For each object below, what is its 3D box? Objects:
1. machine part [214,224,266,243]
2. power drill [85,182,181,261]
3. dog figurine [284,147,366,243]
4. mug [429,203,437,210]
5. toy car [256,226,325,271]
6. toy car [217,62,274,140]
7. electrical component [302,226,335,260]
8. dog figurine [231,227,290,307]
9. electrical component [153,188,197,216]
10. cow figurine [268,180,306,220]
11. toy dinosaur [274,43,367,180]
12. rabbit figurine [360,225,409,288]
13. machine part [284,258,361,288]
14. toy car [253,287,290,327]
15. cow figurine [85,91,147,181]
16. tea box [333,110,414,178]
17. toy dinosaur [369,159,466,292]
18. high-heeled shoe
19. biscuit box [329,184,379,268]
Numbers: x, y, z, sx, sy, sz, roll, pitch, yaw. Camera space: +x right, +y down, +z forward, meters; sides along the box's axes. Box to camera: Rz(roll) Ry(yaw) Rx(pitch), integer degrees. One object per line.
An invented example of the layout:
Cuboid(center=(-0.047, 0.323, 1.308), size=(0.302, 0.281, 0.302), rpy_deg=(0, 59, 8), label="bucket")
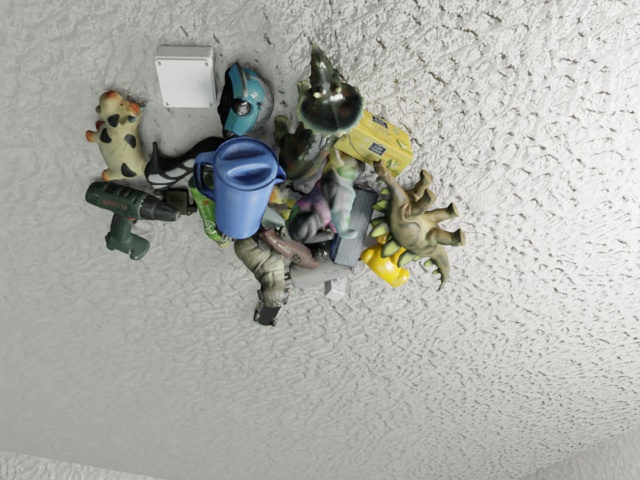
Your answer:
Cuboid(center=(-0.192, -0.029, 1.324), size=(0.139, 0.084, 0.039), rpy_deg=(-1, 143, -42), label="machine part")
Cuboid(center=(-0.455, -0.041, 1.312), size=(0.232, 0.086, 0.207), rpy_deg=(21, 142, -1), label="power drill")
Cuboid(center=(0.009, -0.112, 1.195), size=(0.192, 0.108, 0.219), rpy_deg=(-6, 100, -7), label="dog figurine")
Cuboid(center=(0.227, -0.082, 1.319), size=(0.107, 0.081, 0.109), rpy_deg=(22, 133, -16), label="mug")
Cuboid(center=(-0.072, 0.026, 1.341), size=(0.089, 0.053, 0.202), rpy_deg=(-19, 146, 31), label="toy car")
Cuboid(center=(-0.146, -0.273, 1.093), size=(0.103, 0.109, 0.161), rpy_deg=(-3, 148, -23), label="toy car")
Cuboid(center=(-0.003, -0.004, 1.408), size=(0.134, 0.058, 0.114), rpy_deg=(-26, 129, 24), label="electrical component")
Cuboid(center=(-0.159, 0.071, 1.387), size=(0.172, 0.191, 0.121), rpy_deg=(15, 134, -15), label="dog figurine")
Cuboid(center=(-0.352, -0.090, 1.320), size=(0.102, 0.045, 0.078), rpy_deg=(-4, 108, -2), label="electrical component")
Cuboid(center=(-0.056, -0.092, 1.302), size=(0.167, 0.098, 0.068), rpy_deg=(39, 129, -12), label="cow figurine")
Cuboid(center=(-0.028, -0.203, 1.103), size=(0.131, 0.192, 0.404), rpy_deg=(17, 132, -15), label="toy dinosaur")
Cuboid(center=(0.196, 0.011, 1.413), size=(0.173, 0.122, 0.162), rpy_deg=(-40, 116, 16), label="rabbit figurine")
Cuboid(center=(0.005, 0.077, 1.478), size=(0.243, 0.079, 0.079), rpy_deg=(-14, 135, 14), label="machine part")
Cuboid(center=(-0.147, 0.195, 1.615), size=(0.073, 0.056, 0.201), rpy_deg=(17, 132, -11), label="toy car")
Cuboid(center=(-0.423, -0.221, 1.144), size=(0.127, 0.085, 0.194), rpy_deg=(1, 128, 9), label="cow figurine")
Cuboid(center=(0.113, -0.216, 1.161), size=(0.169, 0.098, 0.068), rpy_deg=(21, 133, -24), label="tea box")
Cuboid(center=(0.232, -0.018, 1.261), size=(0.199, 0.105, 0.470), rpy_deg=(-21, 130, 29), label="toy dinosaur")
Cuboid(center=(-0.279, -0.157, 1.224), size=(0.249, 0.086, 0.145), rpy_deg=(7, 137, -1), label="high-heeled shoe")
Cuboid(center=(0.080, -0.034, 1.320), size=(0.063, 0.059, 0.202), rpy_deg=(12, 108, -14), label="biscuit box")
